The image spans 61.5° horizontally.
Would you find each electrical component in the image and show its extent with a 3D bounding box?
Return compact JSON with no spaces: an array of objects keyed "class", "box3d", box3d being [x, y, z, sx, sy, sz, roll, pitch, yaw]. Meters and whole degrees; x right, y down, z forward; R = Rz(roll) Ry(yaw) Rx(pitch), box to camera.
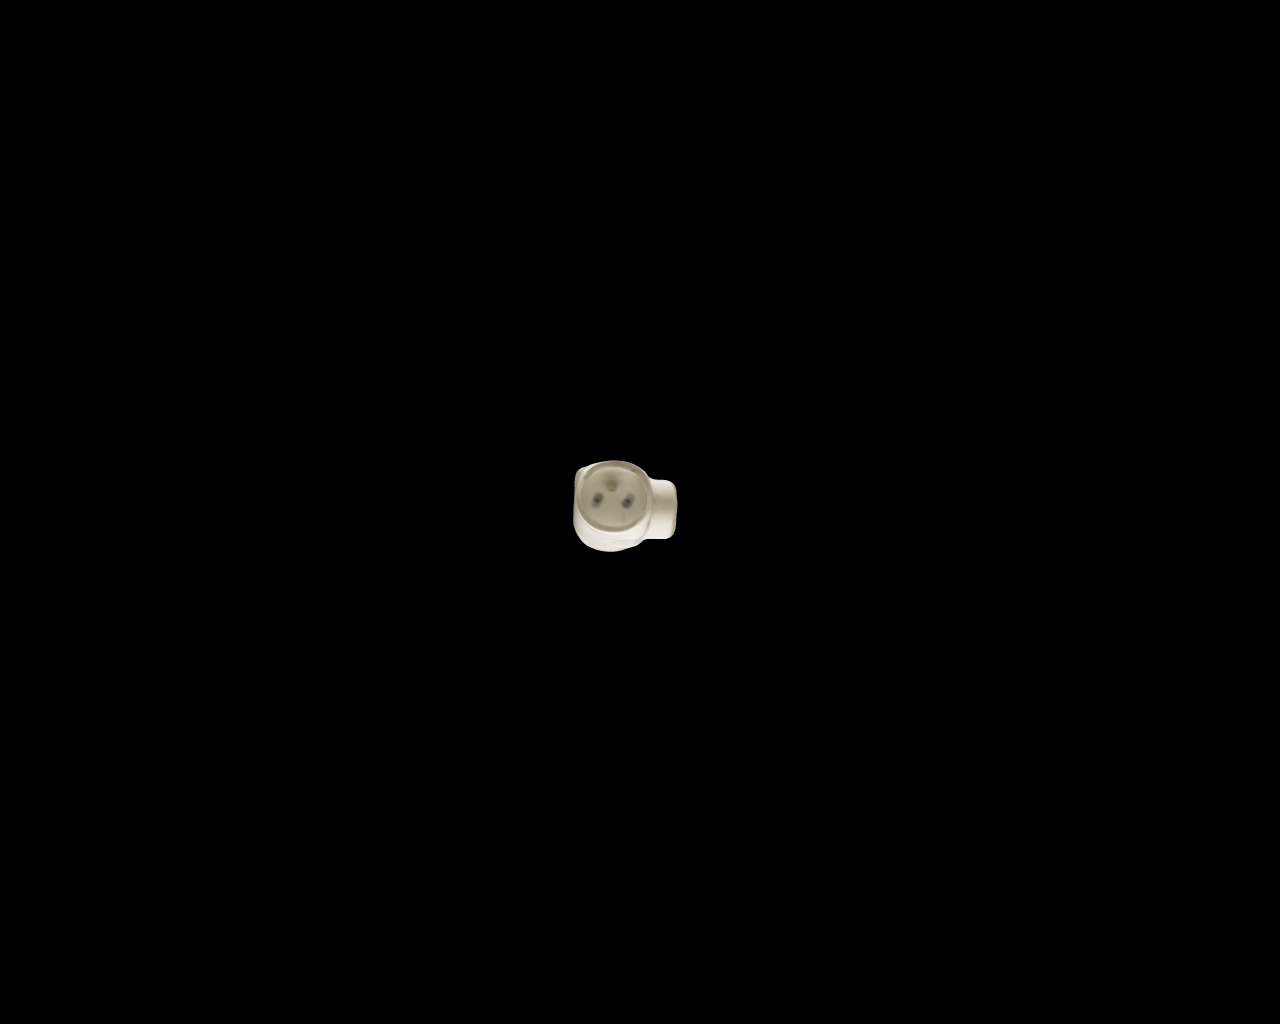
[{"class":"electrical component","box3d":[0.001,-0.003,0.650,0.079,0.043,0.077,1,-11,-4]}]
